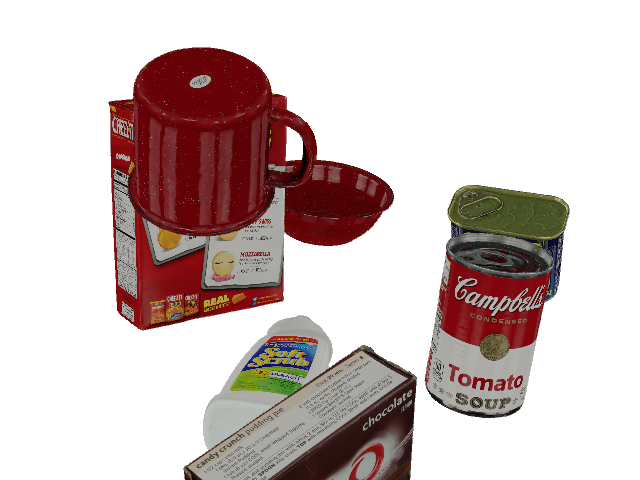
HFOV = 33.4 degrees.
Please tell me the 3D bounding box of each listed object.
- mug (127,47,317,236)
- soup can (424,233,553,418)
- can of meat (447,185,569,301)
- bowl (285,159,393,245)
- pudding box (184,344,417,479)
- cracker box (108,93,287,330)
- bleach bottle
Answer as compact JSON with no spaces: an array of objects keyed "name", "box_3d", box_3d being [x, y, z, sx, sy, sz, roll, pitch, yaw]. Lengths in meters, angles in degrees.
[{"name":"mug","box_3d":[-0.060,-0.061,0.647,0.117,0.081,0.093,10,43,4]},{"name":"soup can","box_3d":[0.107,0.054,0.690,0.068,0.102,0.068,6,21,-2]},{"name":"can of meat","box_3d":[0.165,0.005,0.947,0.102,0.084,0.057,9,43,17]},{"name":"bowl","box_3d":[0.001,-0.038,1.233,0.162,0.055,0.162,6,27,-3]},{"name":"pudding box","box_3d":[-0.006,0.112,0.484,0.039,0.090,0.113,30,46,33]},{"name":"cracker box","box_3d":[-0.118,-0.034,1.044,0.163,0.214,0.072,-10,19,-33]},{"name":"bleach bottle","box_3d":[-0.045,0.139,1.109,0.102,0.068,0.250,6,20,5]}]
